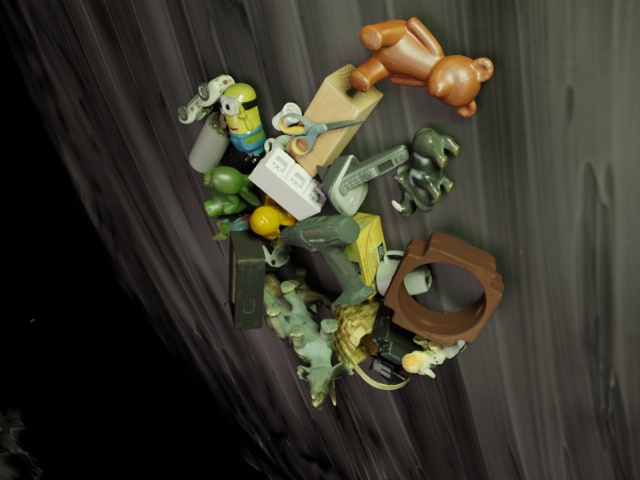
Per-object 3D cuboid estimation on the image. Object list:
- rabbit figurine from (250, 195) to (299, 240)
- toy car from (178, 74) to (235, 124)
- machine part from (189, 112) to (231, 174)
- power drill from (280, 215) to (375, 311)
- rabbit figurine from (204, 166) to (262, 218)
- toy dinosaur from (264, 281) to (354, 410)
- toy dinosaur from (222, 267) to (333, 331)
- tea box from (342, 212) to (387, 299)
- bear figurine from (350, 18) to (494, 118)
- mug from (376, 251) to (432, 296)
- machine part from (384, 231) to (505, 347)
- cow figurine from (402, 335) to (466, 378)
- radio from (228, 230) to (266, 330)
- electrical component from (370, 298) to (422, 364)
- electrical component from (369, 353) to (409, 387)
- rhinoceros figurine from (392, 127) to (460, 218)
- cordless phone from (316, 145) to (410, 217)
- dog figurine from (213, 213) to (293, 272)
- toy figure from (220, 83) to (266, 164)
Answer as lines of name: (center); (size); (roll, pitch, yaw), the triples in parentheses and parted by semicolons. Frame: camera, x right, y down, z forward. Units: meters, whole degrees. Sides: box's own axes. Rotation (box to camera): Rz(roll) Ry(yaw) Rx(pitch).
rabbit figurine: (-0.107, -0.069, 1.255); (0.122, 0.173, 0.162); (48, 137, -5)
toy car: (-0.271, -0.329, 1.272); (0.202, 0.073, 0.056); (-22, 105, 50)
machine part: (-0.269, -0.239, 1.343); (0.079, 0.079, 0.243); (48, 141, 1)
power drill: (0.020, 0.044, 1.154); (0.232, 0.086, 0.207); (-20, 93, 52)
rabbit figurine: (-0.217, -0.122, 1.324); (0.159, 0.121, 0.170); (7, 167, -3)
toy dinosaur: (-0.047, 0.235, 1.328); (0.405, 0.131, 0.191); (46, 150, 49)
toy dinosaur: (-0.137, 0.169, 1.532); (0.472, 0.105, 0.198); (6, 125, 40)
tea box: (0.098, 0.035, 1.206); (0.068, 0.098, 0.169); (11, 130, 39)
bear figurine: (0.165, -0.269, 0.870); (0.196, 0.132, 0.120); (42, 146, 18)
mug: (0.187, 0.073, 1.177); (0.107, 0.081, 0.109); (1, 112, 31)
machine part: (0.245, 0.098, 1.075); (0.202, 0.087, 0.200); (23, 121, 4)
cow figurine: (0.252, 0.247, 1.179); (0.068, 0.167, 0.098); (27, 147, 53)
radio: (-0.180, 0.101, 1.307); (0.131, 0.073, 0.229); (-116, 26, -53)
electrical component: (0.179, 0.209, 1.218); (0.115, 0.134, 0.058); (29, 151, -25)
electrical component: (0.187, 0.330, 1.404); (0.119, 0.048, 0.074); (22, 135, 29)
rhinoceros figurine: (0.191, -0.117, 1.011); (0.112, 0.073, 0.190); (29, 137, 21)
cordless phone: (0.098, -0.127, 1.082); (0.146, 0.184, 0.089); (46, -156, -61)
dog figurine: (-0.194, -0.005, 1.448); (0.219, 0.108, 0.191); (1, 124, 48)
toy figure: (-0.171, -0.267, 1.227); (0.082, 0.089, 0.179); (2, 133, 26)
